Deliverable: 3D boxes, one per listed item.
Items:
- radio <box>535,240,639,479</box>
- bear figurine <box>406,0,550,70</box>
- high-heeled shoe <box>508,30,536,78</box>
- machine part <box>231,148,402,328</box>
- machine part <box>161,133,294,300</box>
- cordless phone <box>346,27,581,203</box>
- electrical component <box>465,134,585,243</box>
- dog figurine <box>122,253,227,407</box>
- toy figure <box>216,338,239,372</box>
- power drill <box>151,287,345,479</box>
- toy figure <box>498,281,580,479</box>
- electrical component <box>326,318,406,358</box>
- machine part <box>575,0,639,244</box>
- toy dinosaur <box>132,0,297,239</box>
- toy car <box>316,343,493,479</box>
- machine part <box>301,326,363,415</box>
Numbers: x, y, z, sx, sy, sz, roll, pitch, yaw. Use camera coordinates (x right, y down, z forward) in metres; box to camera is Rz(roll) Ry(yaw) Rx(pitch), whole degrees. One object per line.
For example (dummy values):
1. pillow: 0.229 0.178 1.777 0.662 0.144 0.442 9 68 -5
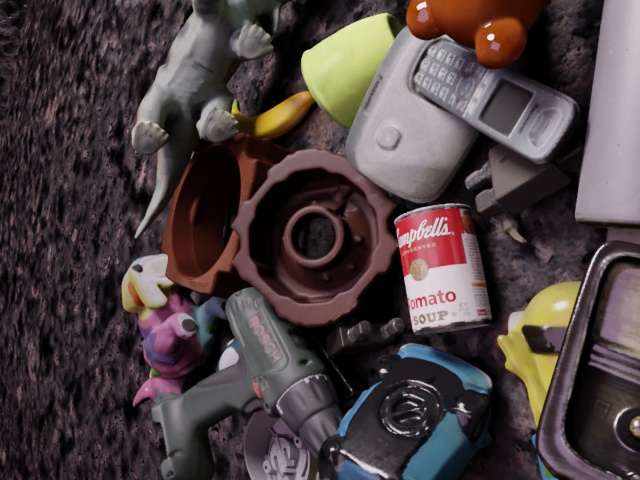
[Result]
1. radio: 0.231 0.099 0.254 0.230 0.073 0.131 20 82 33
2. bear figurine: 0.158 -0.212 0.371 0.120 0.132 0.195 41 118 45
3. high-heeled shoe: 0.169 -0.266 0.455 0.145 0.086 0.248 -27 83 10
4. machine part: -0.001 -0.002 0.549 0.180 0.056 0.179 -3 81 18
5. machine part: -0.116 -0.029 0.693 0.202 0.087 0.201 9 86 49
6. cordless phone: 0.113 -0.083 0.440 0.184 0.088 0.146 52 122 47
7. electrical component: 0.168 -0.048 0.428 0.102 0.045 0.078 -41 28 34
8. dog figurine: -0.227 0.149 0.787 0.192 0.108 0.219 42 123 15
9. toy figure: -0.082 0.132 0.677 0.064 0.058 0.154 32 113 5
10. power drill: -0.080 0.178 0.566 0.207 0.086 0.232 -44 51 21
11. toy figure: 0.186 0.117 0.360 0.089 0.082 0.180 -20 62 25
12. electrical component: 0.042 0.098 0.533 0.094 0.063 0.021 128 135 -57
13. machine part: 0.218 -0.090 0.349 0.079 0.079 0.243 10 92 48
14. toy dinosaur: -0.142 -0.207 0.665 0.404 0.131 0.192 -54 19 13
15. toy car: 0.077 0.175 0.450 0.109 0.162 0.102 14 140 41
16. machine part: 0.002 0.140 0.594 0.084 0.039 0.139 -55 47 21
